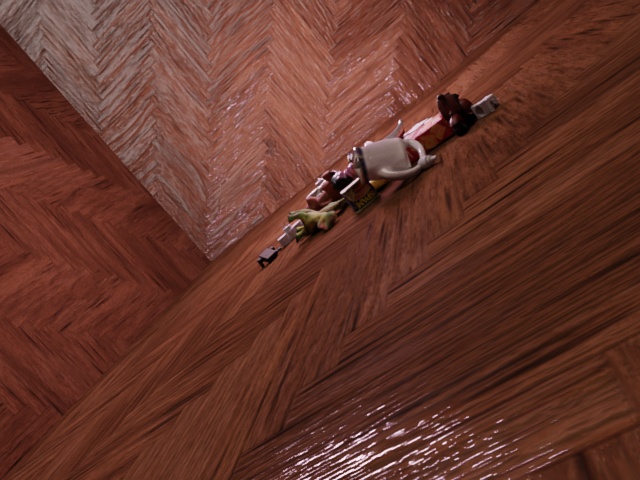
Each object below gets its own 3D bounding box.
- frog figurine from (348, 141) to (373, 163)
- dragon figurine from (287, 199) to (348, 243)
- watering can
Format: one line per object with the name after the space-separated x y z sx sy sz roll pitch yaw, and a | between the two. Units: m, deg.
0.214 -0.384 2.362 0.158 0.123 0.138 -21 0 15 | frog figurine
0.006 -0.098 1.948 0.242 0.121 0.416 -21 14 8 | dragon figurine
0.207 -0.275 1.616 0.224 0.102 0.356 -12 36 4 | watering can
